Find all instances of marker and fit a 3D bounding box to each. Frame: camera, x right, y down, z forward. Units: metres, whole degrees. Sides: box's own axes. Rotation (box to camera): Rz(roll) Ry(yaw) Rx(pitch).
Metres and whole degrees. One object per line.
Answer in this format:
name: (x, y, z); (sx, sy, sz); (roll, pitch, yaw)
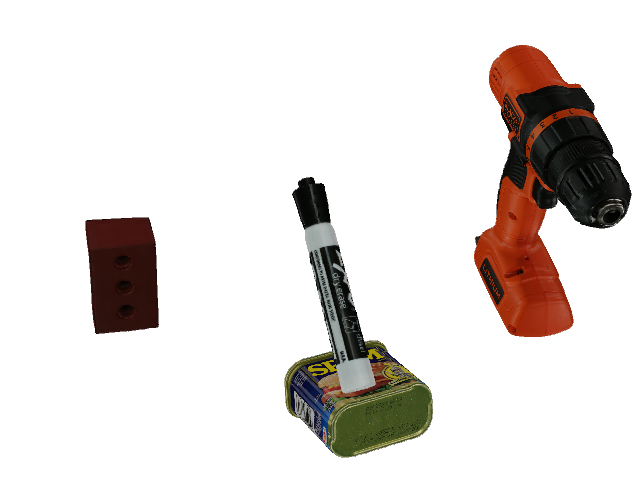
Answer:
marker: (0.006, 0.023, 0.586); (0.020, 0.121, 0.020); (-14, -13, -3)

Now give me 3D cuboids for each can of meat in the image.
can of meat: (0.033, 0.134, 0.902); (0.102, 0.057, 0.084); (-13, 24, -23)

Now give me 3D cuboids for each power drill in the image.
power drill: (0.161, -0.021, 0.764); (0.057, 0.188, 0.184); (-5, 40, -8)

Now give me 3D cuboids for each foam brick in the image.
foam brick: (-0.159, 0.027, 0.857); (0.053, 0.078, 0.051); (-5, 26, -12)
